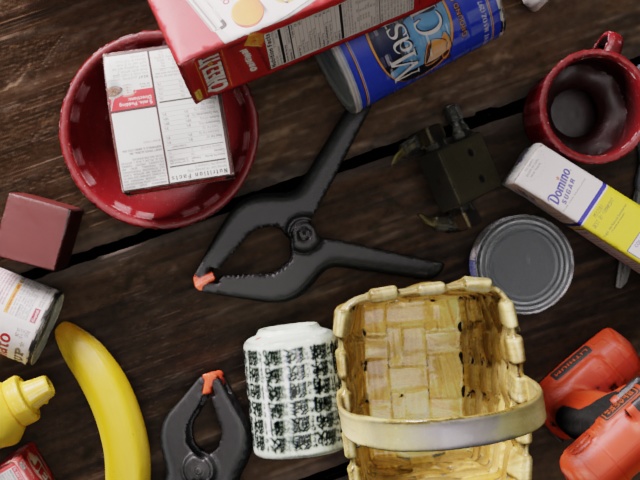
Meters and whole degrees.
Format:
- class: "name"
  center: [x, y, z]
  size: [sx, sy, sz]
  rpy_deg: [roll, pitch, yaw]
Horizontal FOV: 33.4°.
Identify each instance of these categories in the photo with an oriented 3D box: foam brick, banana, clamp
- class: "foam brick"
  center: [-0.229, -0.007, 0.873]
  size: [0.051, 0.078, 0.053]
  rpy_deg: [16, 90, -6]
- class: "banana"
  center: [-0.178, 0.162, 0.890]
  size: [0.069, 0.037, 0.198]
  rpy_deg: [-8, 84, 2]
- class: "clamp"
  center: [-0.109, 0.198, 0.905]
  size: [0.120, 0.039, 0.171]
  rpy_deg: [-3, 85, 2]
- class: "clamp"
  center: [-0.006, 0.001, 0.908]
  size: [0.210, 0.036, 0.164]
  rpy_deg: [-32, 92, -6]

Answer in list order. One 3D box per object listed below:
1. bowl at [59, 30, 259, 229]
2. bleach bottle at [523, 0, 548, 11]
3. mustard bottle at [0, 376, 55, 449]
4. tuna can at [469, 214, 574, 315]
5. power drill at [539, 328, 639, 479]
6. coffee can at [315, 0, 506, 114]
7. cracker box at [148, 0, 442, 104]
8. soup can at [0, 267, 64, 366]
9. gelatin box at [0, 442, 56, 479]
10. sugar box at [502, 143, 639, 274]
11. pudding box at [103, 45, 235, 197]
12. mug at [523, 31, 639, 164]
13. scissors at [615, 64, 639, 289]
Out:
- class: "bowl"
  center: [-0.131, -0.089, 0.889]
  size: [0.162, 0.055, 0.162]
  rpy_deg: [0, 91, -4]
- class: "bleach bottle"
  center: [0.131, -0.318, 0.901]
  size: [0.102, 0.068, 0.251]
  rpy_deg: [-45, 90, 3]
- class: "mustard bottle"
  center: [-0.302, 0.164, 0.862]
  size: [0.191, 0.096, 0.058]
  rpy_deg: [-29, 91, -3]
- class: "tuna can"
  center: [0.173, 0.021, 0.922]
  size: [0.086, 0.034, 0.086]
  rpy_deg: [0, 91, -4]
- class: "power drill"
  center: [0.250, 0.118, 0.853]
  size: [0.184, 0.187, 0.057]
  rpy_deg: [-40, 92, -1]
- class: "coffee can"
  center: [0.066, -0.181, 0.877]
  size: [0.140, 0.103, 0.103]
  rpy_deg: [-28, 93, -3]
- class: "cracker box"
  center: [-0.031, -0.218, 0.806]
  size: [0.213, 0.072, 0.164]
  rpy_deg: [-24, 68, -4]
- class: "soup can"
  center: [-0.271, 0.054, 0.876]
  size: [0.102, 0.068, 0.068]
  rpy_deg: [23, 89, -4]
- class: "gelatin box"
  center: [-0.233, 0.216, 0.879]
  size: [0.030, 0.073, 0.089]
  rpy_deg: [-29, 92, -3]
- class: "sugar box"
  center: [0.240, -0.017, 0.887]
  size: [0.176, 0.093, 0.048]
  rpy_deg: [35, 94, 2]
- class: "pudding box"
  center: [-0.119, -0.096, 0.842]
  size: [0.090, 0.039, 0.113]
  rpy_deg: [-9, 93, -5]
- class: "mug"
  center: [0.224, -0.120, 0.899]
  size: [0.093, 0.081, 0.117]
  rpy_deg: [19, 90, -4]
- class: "scissors"
  center: [0.306, -0.058, 0.939]
  size: [0.096, 0.016, 0.202]
  rpy_deg: [-1, 92, -4]
